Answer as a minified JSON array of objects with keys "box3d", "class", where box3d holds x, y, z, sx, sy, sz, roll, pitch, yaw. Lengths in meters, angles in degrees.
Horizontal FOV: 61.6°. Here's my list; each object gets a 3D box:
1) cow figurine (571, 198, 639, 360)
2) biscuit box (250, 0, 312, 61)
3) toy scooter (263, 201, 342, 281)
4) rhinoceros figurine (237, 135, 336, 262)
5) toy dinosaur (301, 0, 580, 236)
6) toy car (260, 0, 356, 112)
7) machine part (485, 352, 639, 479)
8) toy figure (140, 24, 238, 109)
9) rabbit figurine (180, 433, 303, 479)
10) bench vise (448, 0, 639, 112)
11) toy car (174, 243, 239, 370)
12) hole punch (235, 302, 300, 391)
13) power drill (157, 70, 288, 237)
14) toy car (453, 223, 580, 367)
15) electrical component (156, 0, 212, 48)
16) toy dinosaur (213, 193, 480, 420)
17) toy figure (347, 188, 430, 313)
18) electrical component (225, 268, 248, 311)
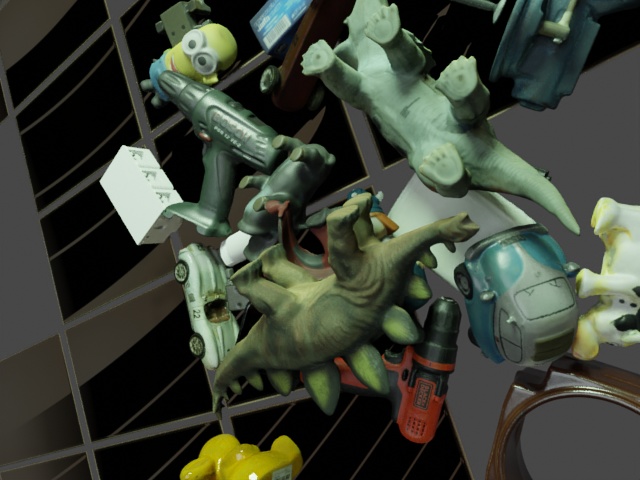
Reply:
[{"box3d":[0.309,0.047,0.538,0.098,0.068,0.167,12,101,22],"class":"cow figurine"},{"box3d":[-0.004,-0.333,0.728,0.202,0.063,0.059,-37,73,29],"class":"biscuit box"},{"box3d":[-0.001,-0.002,0.692,0.184,0.075,0.135,-16,112,17],"class":"toy scooter"},{"box3d":[-0.053,-0.053,0.749,0.073,0.112,0.190,39,100,44],"class":"rhinoceros figurine"},{"box3d":[0.117,-0.130,0.577,0.131,0.192,0.405,-42,66,19],"class":"toy dinosaur"},{"box3d":[-0.007,-0.261,0.704,0.202,0.089,0.053,-61,35,28],"class":"toy car"},{"box3d":[0.284,0.232,0.548,0.201,0.087,0.201,17,102,31],"class":"machine part"},{"box3d":[-0.209,-0.277,0.852,0.180,0.082,0.089,-21,38,40],"class":"toy figure"},{"box3d":[-0.129,0.354,0.799,0.173,0.162,0.121,18,115,49],"class":"rabbit figurine"},{"box3d":[0.206,-0.260,0.550,0.241,0.129,0.223,22,120,14],"class":"bench vise"},{"box3d":[-0.175,0.102,0.848,0.056,0.073,0.201,-18,82,36],"class":"toy car"},{"box3d":[-0.060,0.131,0.775,0.116,0.092,0.142,16,98,-9],"class":"hole punch"},{"box3d":[-0.172,-0.122,0.818,0.232,0.086,0.207,27,105,11],"class":"power drill"},{"box3d":[0.206,0.073,0.545,0.103,0.109,0.161,-115,11,-59],"class":"toy car"},{"box3d":[-0.220,-0.357,0.881,0.102,0.045,0.078,-23,97,33],"class":"electrical component"},{"box3d":[-0.012,0.096,0.613,0.471,0.105,0.198,-32,91,38],"class":"toy dinosaur"},{"box3d":[0.075,0.010,0.624,0.064,0.058,0.154,-31,94,-11],"class":"toy figure"},{"box3d":[-0.117,0.087,0.831,0.063,0.021,0.094,-9,92,18],"class":"electrical component"}]
